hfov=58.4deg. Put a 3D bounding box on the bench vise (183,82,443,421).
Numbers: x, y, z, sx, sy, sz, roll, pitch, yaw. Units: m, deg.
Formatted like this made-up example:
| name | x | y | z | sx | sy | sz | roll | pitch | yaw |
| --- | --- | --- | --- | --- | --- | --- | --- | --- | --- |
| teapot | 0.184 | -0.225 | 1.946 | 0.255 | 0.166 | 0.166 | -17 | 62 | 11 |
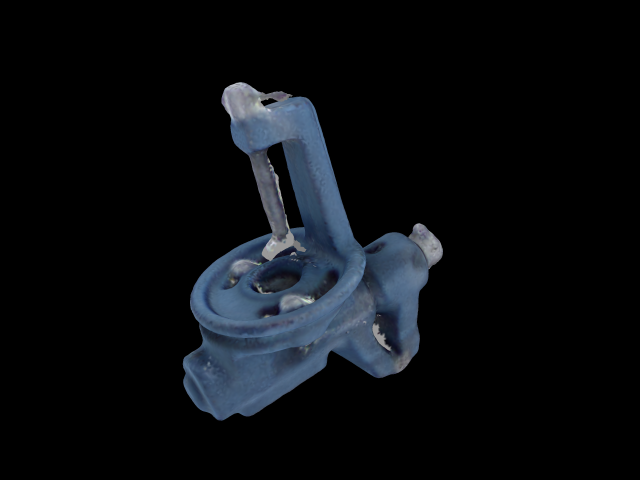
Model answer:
| name | x | y | z | sx | sy | sz | roll | pitch | yaw |
| --- | --- | --- | --- | --- | --- | --- | --- | --- | --- |
| bench vise | -0.005 | -0.001 | 0.407 | 0.121 | 0.220 | 0.208 | 15 | 24 | 36 |
